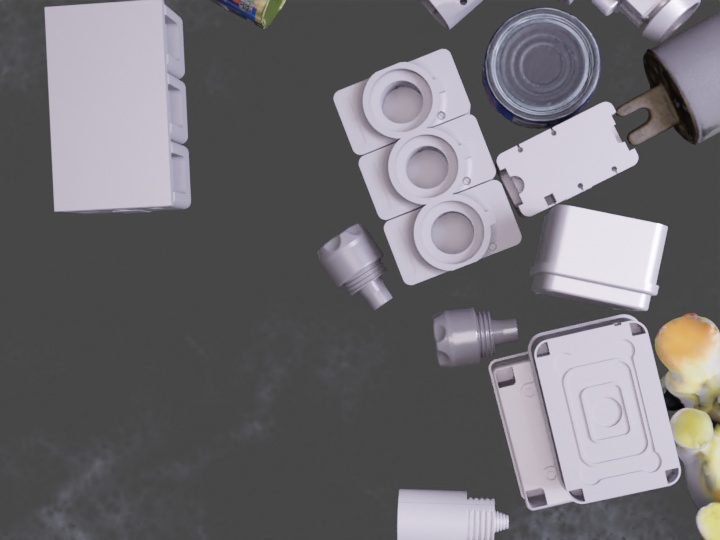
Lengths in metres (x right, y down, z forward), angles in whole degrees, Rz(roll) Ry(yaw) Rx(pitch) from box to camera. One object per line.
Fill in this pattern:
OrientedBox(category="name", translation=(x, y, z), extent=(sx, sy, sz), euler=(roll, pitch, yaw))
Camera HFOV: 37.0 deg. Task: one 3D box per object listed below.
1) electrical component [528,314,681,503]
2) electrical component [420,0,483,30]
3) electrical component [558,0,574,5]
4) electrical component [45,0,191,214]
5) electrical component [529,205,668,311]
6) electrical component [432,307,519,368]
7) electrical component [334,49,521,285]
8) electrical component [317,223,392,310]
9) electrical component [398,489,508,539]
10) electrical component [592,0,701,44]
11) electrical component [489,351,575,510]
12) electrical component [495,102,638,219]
OrientedBox(category="electrical component", translation=(0.163, 0.092, 0.724), extent=(0.078, 0.057, 0.113), euler=(-13, 89, 6))
OrientedBox(category="electrical component", translation=(0.069, -0.232, 0.793), extent=(0.077, 0.044, 0.079), euler=(-41, 87, 4))
OrientedBox(category="electrical component", translation=(0.159, -0.228, 0.784), extent=(0.055, 0.045, 0.045), euler=(-41, 87, 4))
OrientedBox(category="electrical component", translation=(-0.180, -0.119, 0.809), extent=(0.089, 0.062, 0.150), euler=(-3, 91, 5))
OrientedBox(category="electrical component", translation=(0.164, -0.006, 0.753), extent=(0.078, 0.113, 0.057), euler=(12, 89, 5))
OrientedBox(category="electrical component", translation=(0.085, 0.048, 0.796), extent=(0.062, 0.043, 0.043), euler=(-8, 90, 4))
OrientedBox(category="electrical component", translation=(0.050, -0.073, 0.788), extent=(0.089, 0.062, 0.150), euler=(-21, 89, 5))
OrientedBox(category="electrical component", translation=(0.000, 0.000, 0.803), extent=(0.043, 0.043, 0.062), euler=(-34, 89, 5))
OrientedBox(category="electrical component", translation=(0.069, 0.186, 0.799), extent=(0.081, 0.043, 0.043), euler=(1, 91, 5))
OrientedBox(category="electrical component", translation=(0.212, -0.198, 0.780), extent=(0.066, 0.048, 0.055), euler=(-43, 79, 4))
OrientedBox(category="electrical component", translation=(0.159, 0.108, 0.783), extent=(0.109, 0.056, 0.108), euler=(-14, 89, 6))
OrientedBox(category="electrical component", translation=(0.148, -0.078, 0.782), extent=(0.089, 0.056, 0.050), euler=(-27, 88, 5))
